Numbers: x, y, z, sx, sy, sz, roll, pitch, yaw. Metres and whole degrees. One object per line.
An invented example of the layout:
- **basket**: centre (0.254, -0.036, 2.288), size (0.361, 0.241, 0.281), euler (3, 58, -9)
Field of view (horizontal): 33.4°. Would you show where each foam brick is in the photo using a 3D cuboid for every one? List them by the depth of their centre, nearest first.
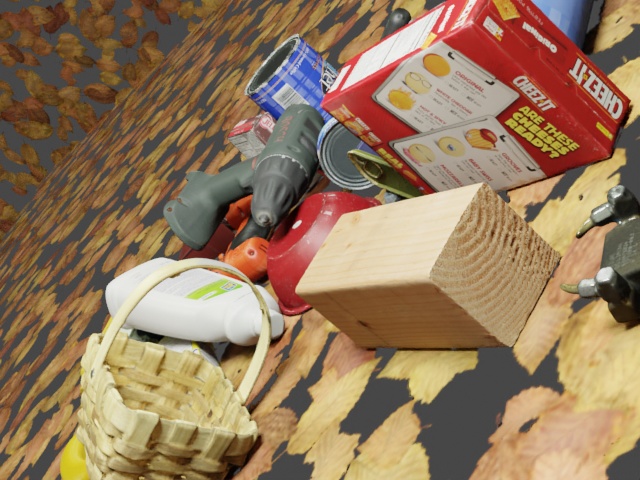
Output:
- **foam brick**: centre (-0.155, 0.012, 1.461), size (0.053, 0.051, 0.078), euler (-46, 19, 25)

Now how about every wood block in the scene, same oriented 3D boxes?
- **wood block**: centre (0.079, 0.028, 0.859), size (0.090, 0.090, 0.206), euler (-57, 21, -21)

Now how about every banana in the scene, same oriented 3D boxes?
- **banana**: centre (-0.283, 0.265, 1.271), size (0.069, 0.037, 0.198), euler (-69, 19, 0)

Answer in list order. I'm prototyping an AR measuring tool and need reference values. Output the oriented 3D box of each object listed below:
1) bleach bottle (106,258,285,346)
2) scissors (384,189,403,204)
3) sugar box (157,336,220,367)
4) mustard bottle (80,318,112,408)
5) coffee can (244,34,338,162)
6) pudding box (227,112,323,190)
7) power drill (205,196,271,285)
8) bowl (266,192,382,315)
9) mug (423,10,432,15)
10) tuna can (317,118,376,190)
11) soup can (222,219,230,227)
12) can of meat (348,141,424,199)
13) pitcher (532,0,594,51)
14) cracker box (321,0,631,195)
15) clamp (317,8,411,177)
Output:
- **bleach bottle**: centre (-0.134, 0.077, 1.197), size (0.102, 0.068, 0.251), euler (-31, 26, -33)
- **scissors**: centre (0.093, -0.058, 1.101), size (0.096, 0.016, 0.201), euler (-24, 38, 34)
- **sugar box**: centre (-0.159, 0.157, 1.207), size (0.093, 0.048, 0.176), euler (-45, 22, 4)
- **mustard bottle**: centre (-0.273, 0.152, 1.445), size (0.096, 0.058, 0.191), euler (-17, 36, 40)
- **coffee can**: centre (-0.012, -0.179, 1.368), size (0.103, 0.140, 0.103), euler (-43, 20, 19)
- **pudding box**: centre (-0.059, -0.112, 1.387), size (0.039, 0.113, 0.090), euler (-49, 18, -18)
- **power drill**: centre (-0.108, 0.012, 1.356), size (0.185, 0.057, 0.187), euler (-34, 26, 36)
- **bowl**: centre (-0.008, 0.001, 1.153), size (0.162, 0.055, 0.162), euler (-42, 21, 19)
- **mug**: centre (0.129, -0.199, 1.197), size (0.117, 0.093, 0.082), euler (-26, -6, -42)
- **tuna can**: centre (0.040, -0.102, 1.195), size (0.086, 0.086, 0.034), euler (-46, 18, 10)
- **soup can**: centre (-0.145, -0.050, 1.531), size (0.102, 0.068, 0.068), euler (-17, 37, 58)
- **can of meat**: centre (0.092, -0.093, 1.074), size (0.102, 0.057, 0.084), euler (26, 73, 47)
- **pitcher**: centre (0.205, -0.247, 1.028), size (0.145, 0.149, 0.242), euler (-22, 36, 37)
- **cracker box**: centre (0.128, -0.118, 0.913), size (0.214, 0.164, 0.072), euler (-20, 37, 55)
- **clamp**: centre (0.058, -0.168, 1.277), size (0.210, 0.036, 0.164), euler (-60, -13, -15)
